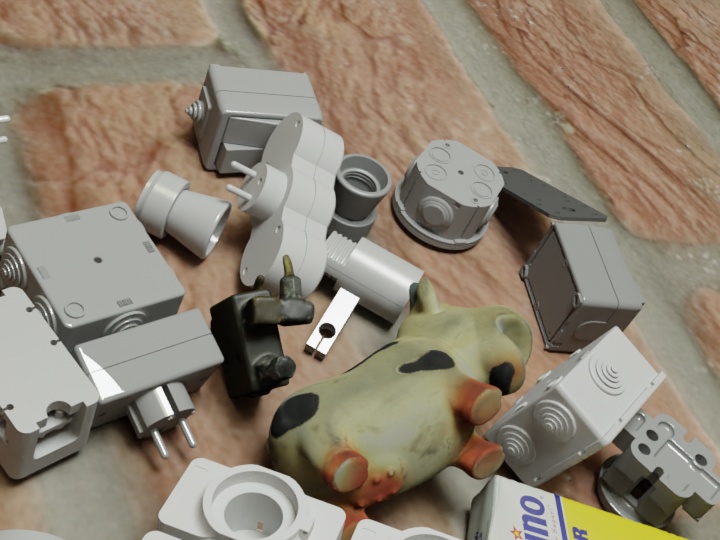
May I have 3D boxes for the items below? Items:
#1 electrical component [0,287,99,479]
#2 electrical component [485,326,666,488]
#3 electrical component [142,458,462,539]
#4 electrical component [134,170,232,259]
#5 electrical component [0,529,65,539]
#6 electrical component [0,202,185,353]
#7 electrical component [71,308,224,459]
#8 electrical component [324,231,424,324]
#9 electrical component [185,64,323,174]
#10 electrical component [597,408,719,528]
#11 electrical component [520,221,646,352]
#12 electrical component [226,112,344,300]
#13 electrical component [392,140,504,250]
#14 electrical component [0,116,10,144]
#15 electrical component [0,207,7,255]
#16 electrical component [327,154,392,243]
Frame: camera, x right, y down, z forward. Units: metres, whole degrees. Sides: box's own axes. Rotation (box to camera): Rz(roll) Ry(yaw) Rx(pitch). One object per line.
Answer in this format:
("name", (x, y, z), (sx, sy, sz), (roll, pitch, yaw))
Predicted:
("electrical component", (-0.194, 0.065, 0.605), (0.050, 0.055, 0.089), (-25, 63, -39))
("electrical component", (0.140, 0.090, 0.708), (0.048, 0.099, 0.100), (50, 47, 6))
("electrical component", (-0.022, 0.174, 0.545), (0.186, 0.060, 0.105), (18, 37, 9))
("electrical component", (-0.123, -0.039, 0.743), (0.055, 0.045, 0.045), (26, 44, 0))
("electrical component", (-0.167, 0.164, 0.525), (0.078, 0.058, 0.057), (12, 49, -14))
("electrical component", (-0.169, 0.008, 0.676), (0.100, 0.048, 0.099), (-18, 60, -39))
("electrical component", (-0.122, 0.075, 0.637), (0.083, 0.047, 0.075), (-18, 72, -36))
("electrical component", (0.000, 0.000, 0.765), (0.081, 0.043, 0.043), (29, 44, 3))
("electrical component", (-0.084, -0.111, 0.816), (0.096, 0.061, 0.061), (0, 50, -25))
("electrical component", (0.195, 0.138, 0.718), (0.078, 0.057, 0.058), (43, 46, 16))
("electrical component", (0.169, 0.009, 0.822), (0.061, 0.061, 0.096), (5, 48, -20))
("electrical component", (-0.060, -0.051, 0.746), (0.074, 0.052, 0.138), (26, 57, -30))
("electrical component", (0.070, -0.059, 0.847), (0.080, 0.051, 0.080), (13, 45, -14))
("electrical component", (-0.266, -0.085, 0.696), (0.079, 0.077, 0.044), (-15, 58, -35))
("electrical component", (-0.256, -0.037, 0.673), (0.055, 0.066, 0.048), (-14, 12, -26))
("electrical component", (-0.006, -0.052, 0.802), (0.045, 0.055, 0.045), (13, 46, -14))
